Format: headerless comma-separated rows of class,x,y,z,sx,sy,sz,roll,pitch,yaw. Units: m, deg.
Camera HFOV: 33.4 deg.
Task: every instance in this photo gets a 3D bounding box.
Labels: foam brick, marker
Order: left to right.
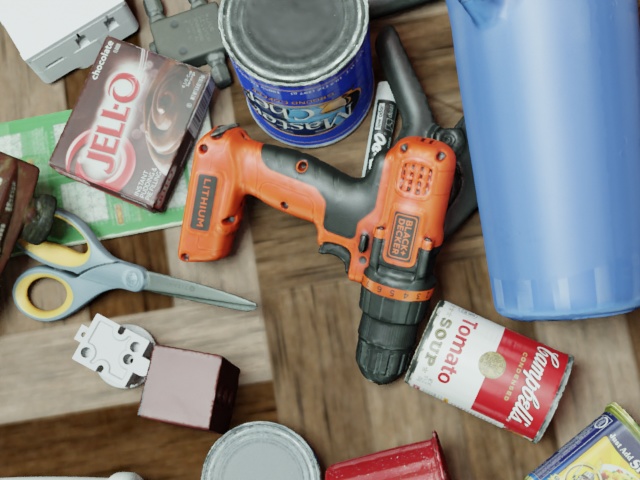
foam brick,-0.092,0.108,0.766,0.051,0.078,0.053,10,79,8
marker,0.043,-0.063,0.821,0.020,0.020,0.121,10,79,6

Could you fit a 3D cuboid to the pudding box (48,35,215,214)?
pudding box,-0.141,-0.088,0.814,0.090,0.039,0.113,21,80,9

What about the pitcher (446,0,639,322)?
pitcher,0.173,-0.070,0.752,0.149,0.145,0.243,-6,90,1

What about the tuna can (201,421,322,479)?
tuna can,-0.041,0.175,0.770,0.086,0.034,0.086,-1,78,4

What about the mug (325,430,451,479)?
mug,0.055,0.196,0.738,0.081,0.093,0.117,-15,113,6

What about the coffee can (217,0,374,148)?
coffee can,-0.013,-0.136,0.779,0.103,0.140,0.103,-1,78,4

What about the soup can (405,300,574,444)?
soup can,0.119,0.092,0.758,0.102,0.068,0.068,24,81,9

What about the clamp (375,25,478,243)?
clamp,0.083,-0.080,0.806,0.120,0.039,0.171,17,78,-1

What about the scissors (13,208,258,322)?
scissors,-0.151,0.043,0.798,0.202,0.016,0.096,28,103,12

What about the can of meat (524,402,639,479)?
can of meat,0.204,0.179,0.739,0.084,0.057,0.102,-39,78,-2

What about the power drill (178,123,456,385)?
power drill,-0.005,0.001,0.774,0.188,0.057,0.184,14,105,11

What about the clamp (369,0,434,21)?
clamp,0.124,-0.233,0.822,0.210,0.036,0.164,10,104,1

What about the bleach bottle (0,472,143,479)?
bleach bottle,-0.256,0.212,0.765,0.251,0.068,0.102,2,77,7
